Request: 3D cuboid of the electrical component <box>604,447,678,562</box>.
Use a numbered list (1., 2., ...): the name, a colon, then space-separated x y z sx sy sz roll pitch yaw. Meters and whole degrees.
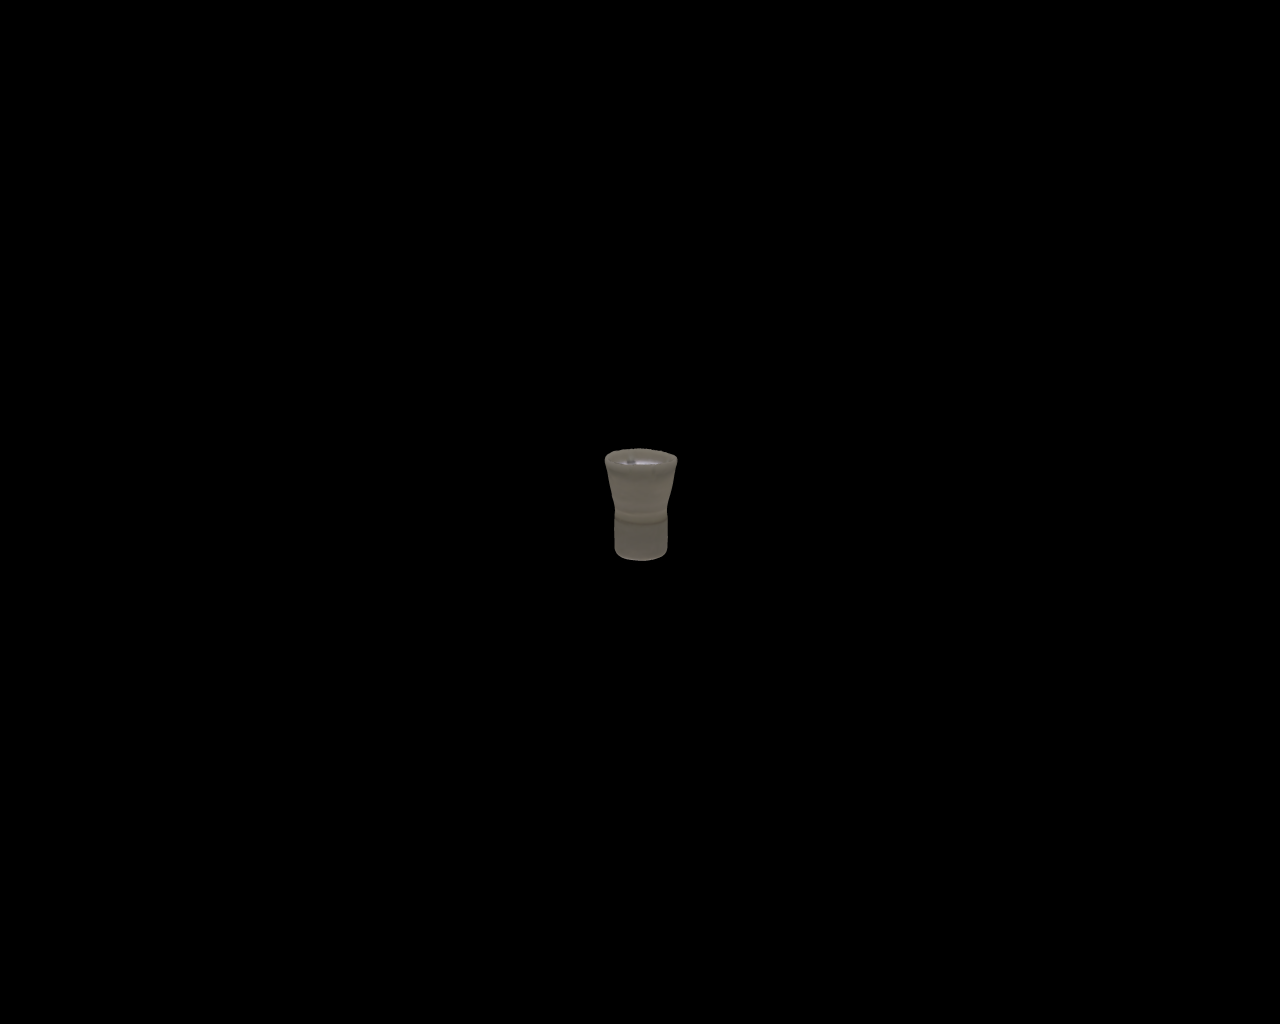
1. electrical component: 0.001 -0.003 0.650 0.044 0.065 0.044 0 18 0
